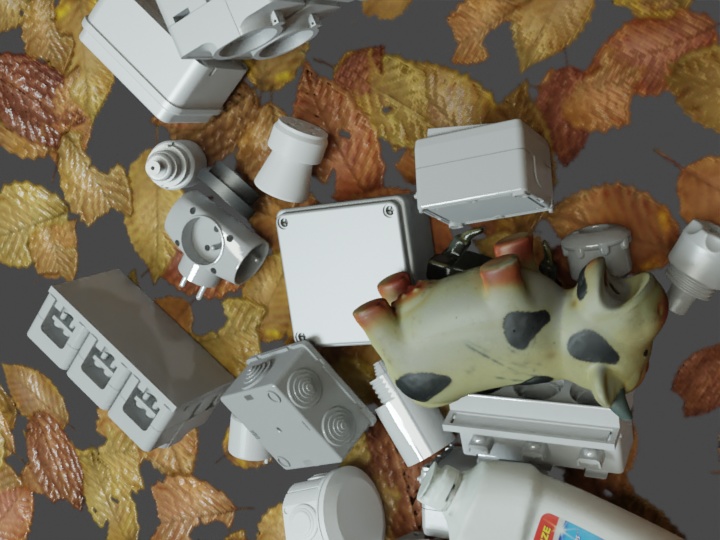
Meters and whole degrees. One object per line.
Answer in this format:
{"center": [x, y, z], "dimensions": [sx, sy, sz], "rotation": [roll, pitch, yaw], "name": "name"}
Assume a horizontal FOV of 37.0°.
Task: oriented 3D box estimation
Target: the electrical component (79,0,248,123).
{"center": [-0.157, -0.172, 0.854], "dimensions": [0.113, 0.078, 0.057], "rotation": [45, 112, 12], "name": "electrical component"}

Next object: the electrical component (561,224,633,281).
{"center": [0.168, 0.001, 0.746], "dimensions": [0.048, 0.048, 0.062], "rotation": [-6, 103, 27], "name": "electrical component"}

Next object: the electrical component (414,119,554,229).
{"center": [0.082, -0.069, 0.760], "dimensions": [0.096, 0.062, 0.061], "rotation": [-9, 76, 28], "name": "electrical component"}

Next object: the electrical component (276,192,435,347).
{"center": [0.000, 0.000, 0.821], "dimensions": [0.109, 0.056, 0.108], "rotation": [-5, 97, 27], "name": "electrical component"}

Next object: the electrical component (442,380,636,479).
{"center": [0.131, 0.105, 0.771], "dimensions": [0.121, 0.078, 0.063], "rotation": [3, 123, 26], "name": "electrical component"}

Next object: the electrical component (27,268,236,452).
{"center": [-0.196, 0.076, 0.913], "dimensions": [0.150, 0.089, 0.061], "rotation": [41, 114, 14], "name": "electrical component"}

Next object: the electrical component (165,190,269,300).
{"center": [-0.126, -0.012, 0.887], "dimensions": [0.077, 0.044, 0.079], "rotation": [36, 114, 16], "name": "electrical component"}

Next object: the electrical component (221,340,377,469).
{"center": [-0.050, 0.108, 0.838], "dimensions": [0.099, 0.048, 0.100], "rotation": [50, 144, -15], "name": "electrical component"}

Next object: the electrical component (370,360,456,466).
{"center": [0.035, 0.105, 0.831], "dimensions": [0.043, 0.043, 0.081], "rotation": [-33, 84, 27], "name": "electrical component"}

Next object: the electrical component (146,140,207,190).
{"center": [-0.153, -0.085, 0.872], "dimensions": [0.040, 0.078, 0.040], "rotation": [2, 99, 11], "name": "electrical component"}

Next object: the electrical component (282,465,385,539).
{"center": [-0.020, 0.199, 0.856], "dimensions": [0.051, 0.080, 0.080], "rotation": [-18, 91, 33], "name": "electrical component"}

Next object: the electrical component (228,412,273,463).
{"center": [-0.087, 0.122, 0.896], "dimensions": [0.040, 0.040, 0.078], "rotation": [12, 104, 24], "name": "electrical component"}

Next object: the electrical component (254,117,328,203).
{"center": [-0.053, -0.086, 0.838], "dimensions": [0.045, 0.045, 0.055], "rotation": [28, 110, 19], "name": "electrical component"}

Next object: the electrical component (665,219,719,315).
{"center": [0.225, 0.001, 0.718], "dimensions": [0.043, 0.043, 0.062], "rotation": [34, 114, 17], "name": "electrical component"}

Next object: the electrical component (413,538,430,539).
{"center": [0.063, 0.222, 0.772], "dimensions": [0.055, 0.066, 0.048], "rotation": [-7, 136, 12], "name": "electrical component"}

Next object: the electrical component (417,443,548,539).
{"center": [0.088, 0.171, 0.807], "dimensions": [0.096, 0.062, 0.061], "rotation": [3, 101, 26], "name": "electrical component"}

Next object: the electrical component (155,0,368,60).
{"center": [-0.041, -0.212, 0.774], "dimensions": [0.186, 0.105, 0.060], "rotation": [-24, 89, 28], "name": "electrical component"}
